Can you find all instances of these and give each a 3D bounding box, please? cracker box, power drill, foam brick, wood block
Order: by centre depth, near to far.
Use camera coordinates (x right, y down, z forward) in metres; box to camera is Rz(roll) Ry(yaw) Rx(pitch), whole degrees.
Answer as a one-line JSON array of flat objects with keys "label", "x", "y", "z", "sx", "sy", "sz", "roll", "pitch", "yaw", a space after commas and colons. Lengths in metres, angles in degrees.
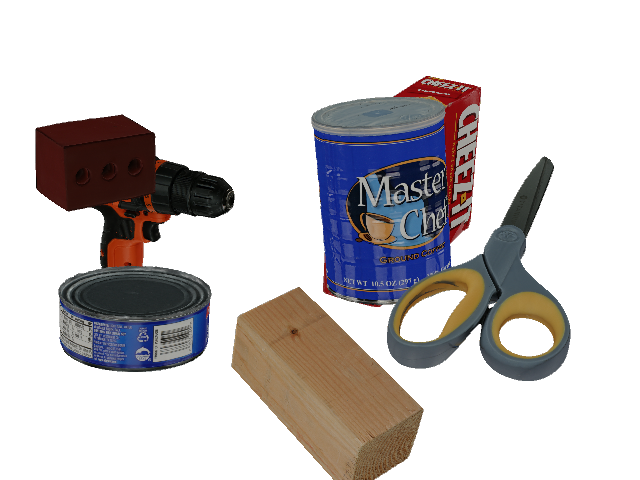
[{"label": "foam brick", "x": -0.174, "y": -0.061, "z": 0.823, "sx": 0.078, "sy": 0.053, "sz": 0.051, "roll": -15, "pitch": 32, "yaw": -35}, {"label": "cracker box", "x": 0.084, "y": -0.053, "z": 1.045, "sx": 0.072, "sy": 0.164, "sz": 0.213, "roll": 16, "pitch": 29, "yaw": 26}, {"label": "power drill", "x": -0.168, "y": 0.004, "z": 1.078, "sx": 0.185, "sy": 0.188, "sz": 0.057, "roll": 13, "pitch": 29, "yaw": 22}, {"label": "wood block", "x": 0.003, "y": 0.157, "z": 1.147, "sx": 0.090, "sy": 0.090, "sz": 0.206, "roll": -25, "pitch": 52, "yaw": -32}]

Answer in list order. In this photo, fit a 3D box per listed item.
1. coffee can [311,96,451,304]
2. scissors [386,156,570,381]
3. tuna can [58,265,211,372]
[{"label": "coffee can", "x": 0.050, "y": -0.034, "z": 0.838, "sx": 0.103, "sy": 0.140, "sz": 0.103, "roll": -5, "pitch": 19, "yaw": 1}, {"label": "scissors", "x": 0.112, "y": 0.012, "z": 0.563, "sx": 0.096, "sy": 0.016, "sz": 0.201, "roll": 23, "pitch": 43, "yaw": 32}, {"label": "tuna can", "x": -0.106, "y": 0.044, "z": 0.609, "sx": 0.086, "sy": 0.034, "sz": 0.086, "roll": 4, "pitch": 17, "yaw": -1}]
